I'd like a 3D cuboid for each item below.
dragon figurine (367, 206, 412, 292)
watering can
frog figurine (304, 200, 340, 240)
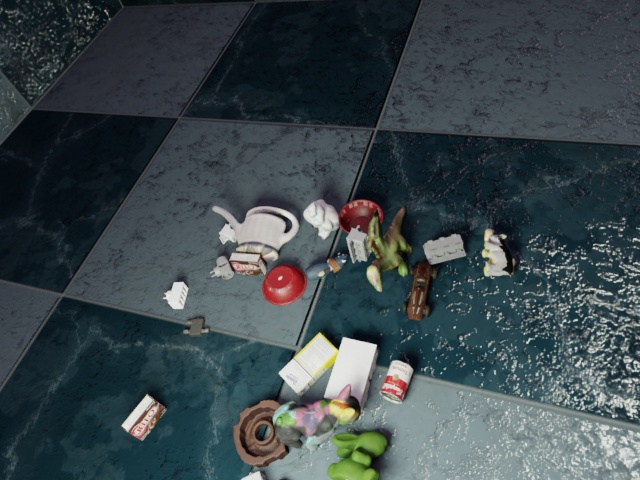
[{"bbox_3d":[0.217,-0.005,1.677,0.122,0.238,0.420,-1,55,21],"label":"dragon figurine"},{"bbox_3d":[-0.253,-0.033,1.899,0.348,0.101,0.230,5,55,9],"label":"watering can"},{"bbox_3d":[0.006,-0.093,1.847,0.122,0.156,0.141,-14,52,4],"label":"frog figurine"}]
